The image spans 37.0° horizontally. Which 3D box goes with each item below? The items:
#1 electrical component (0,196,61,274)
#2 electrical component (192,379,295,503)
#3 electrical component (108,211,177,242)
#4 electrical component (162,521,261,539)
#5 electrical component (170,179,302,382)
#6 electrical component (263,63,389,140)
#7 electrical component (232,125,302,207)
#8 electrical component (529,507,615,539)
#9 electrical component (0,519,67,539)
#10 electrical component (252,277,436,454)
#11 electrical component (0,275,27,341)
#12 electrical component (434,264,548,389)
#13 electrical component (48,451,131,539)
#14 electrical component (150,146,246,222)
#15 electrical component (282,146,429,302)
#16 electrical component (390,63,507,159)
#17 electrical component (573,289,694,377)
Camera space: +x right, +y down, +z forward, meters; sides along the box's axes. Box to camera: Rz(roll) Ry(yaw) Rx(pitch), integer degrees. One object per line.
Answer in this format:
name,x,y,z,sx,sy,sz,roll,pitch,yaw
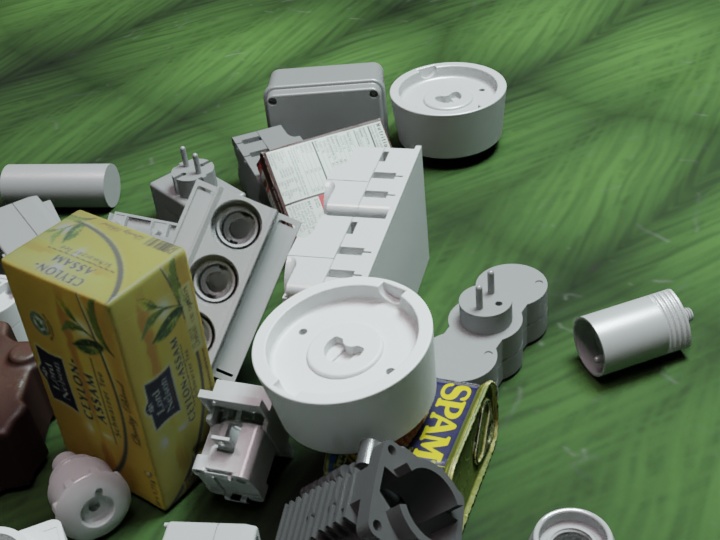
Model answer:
electrical component,-0.271,-0.017,0.891,0.061,0.061,0.096,-25,39,-24
electrical component,-0.075,0.109,0.680,0.042,0.081,0.063,7,60,18
electrical component,-0.160,-0.003,0.841,0.121,0.063,0.078,11,80,23
electrical component,-0.081,0.190,0.573,0.061,0.061,0.096,0,36,9
electrical component,-0.100,0.008,0.758,0.079,0.121,0.063,23,-3,0
electrical component,-0.030,-0.148,1.021,0.113,0.078,0.057,-3,33,4
electrical component,-0.074,-0.087,0.967,0.056,0.050,0.089,-17,37,-14
electrical component,0.115,0.163,0.584,0.066,0.055,0.048,18,42,30
electrical component,-0.237,0.213,0.568,0.186,0.060,0.105,-18,37,-15
electrical component,-0.005,0.061,0.646,0.108,0.060,0.108,-9,38,7
electrical component,-0.282,0.039,0.828,0.055,0.047,0.055,-4,36,3
electrical component,0.088,0.035,0.751,0.052,0.073,0.138,15,41,27
electrical component,-0.176,0.137,0.679,0.048,0.048,0.062,-25,33,-24
electrical component,-0.142,-0.071,0.934,0.047,0.075,0.083,-31,43,-30
electrical component,0.000,0.000,0.786,0.060,0.105,0.186,4,37,15
electrical component,0.084,-0.145,1.012,0.108,0.060,0.108,-4,36,3
electrical component,0.195,0.042,0.750,0.081,0.043,0.043,-16,37,-14
